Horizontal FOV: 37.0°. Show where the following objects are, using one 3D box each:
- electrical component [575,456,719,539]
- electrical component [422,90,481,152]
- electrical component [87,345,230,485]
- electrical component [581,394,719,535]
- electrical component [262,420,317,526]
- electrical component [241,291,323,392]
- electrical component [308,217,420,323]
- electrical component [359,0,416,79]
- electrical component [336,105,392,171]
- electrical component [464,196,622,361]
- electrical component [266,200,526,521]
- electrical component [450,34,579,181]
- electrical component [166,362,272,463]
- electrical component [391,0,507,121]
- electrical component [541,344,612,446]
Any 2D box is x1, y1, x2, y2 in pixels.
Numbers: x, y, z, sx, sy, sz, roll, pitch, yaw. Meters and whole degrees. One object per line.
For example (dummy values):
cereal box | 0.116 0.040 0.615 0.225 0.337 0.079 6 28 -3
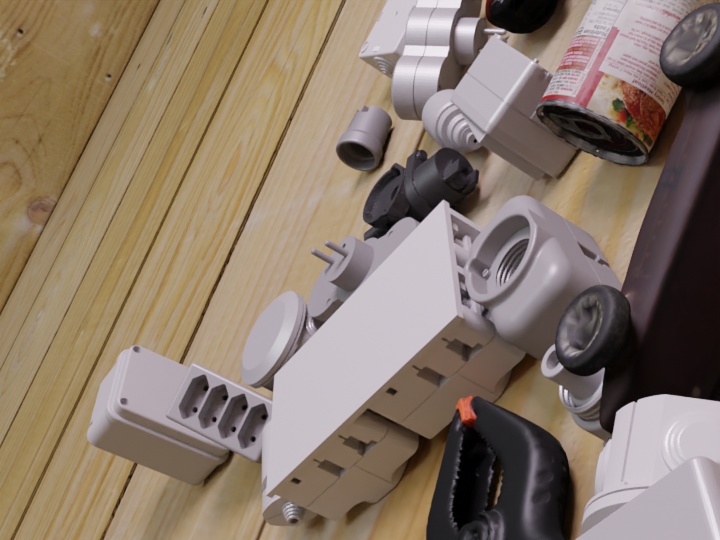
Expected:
electrical component | 0.111 0.127 0.345 0.108 0.109 0.056 -46 24 31
electrical component | 0.072 -0.105 0.786 0.040 0.040 0.078 -55 23 13
electrical component | -0.166 0.124 0.921 0.057 0.113 0.078 -48 26 34
electrical component | 0.126 0.087 0.400 0.080 0.080 0.051 -31 32 50
electrical component | -0.046 0.142 0.739 0.043 0.043 0.081 -49 25 26
electrical component | -0.054 0.061 0.841 0.080 0.051 0.080 -46 27 32
electrical component | 0.000 0.000 0.770 0.138 0.074 0.052 -28 39 52
electrical component | 0.050 -0.214 0.949 0.099 0.048 0.100 -62 23 -3
electrical component | 0.005 -0.116 0.943 0.040 0.040 0.046 -28 33 53
electrical component | 0.097 0.005 0.580 0.053 0.059 0.095 -51 24 21
electrical component | 0.020 0.062 0.673 0.186 0.060 0.105 -46 26 30
electrical component | 0.102 -0.106 0.697 0.061 0.062 0.096 -55 23 13
electrical component | -0.097 0.116 0.849 0.047 0.083 0.075 -64 -15 -8
electrical component | 0.078 -0.180 0.847 0.074 0.052 0.138 7 71 24
electrical component | 0.111 0.054 0.490 0.048 0.062 0.048 -46 27 31
